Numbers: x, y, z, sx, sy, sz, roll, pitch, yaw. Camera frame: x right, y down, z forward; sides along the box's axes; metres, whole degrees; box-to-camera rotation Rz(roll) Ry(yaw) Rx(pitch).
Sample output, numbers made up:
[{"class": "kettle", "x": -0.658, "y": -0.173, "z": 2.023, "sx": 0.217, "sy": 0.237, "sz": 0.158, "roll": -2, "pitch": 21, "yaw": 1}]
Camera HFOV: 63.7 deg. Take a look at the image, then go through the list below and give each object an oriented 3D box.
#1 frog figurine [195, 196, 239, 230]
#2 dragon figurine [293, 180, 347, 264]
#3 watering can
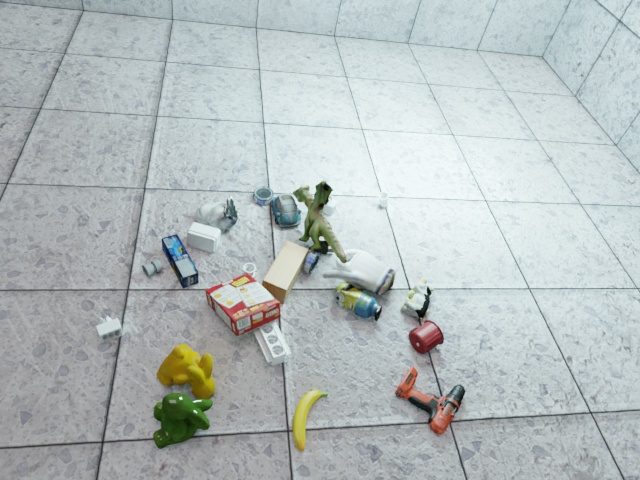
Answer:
[{"class": "frog figurine", "x": -0.399, "y": -0.091, "z": 1.978, "sx": 0.158, "sy": 0.120, "sz": 0.141, "roll": -17, "pitch": 52, "yaw": 20}, {"class": "dragon figurine", "x": 0.006, "y": -0.095, "z": 1.879, "sx": 0.123, "sy": 0.239, "sz": 0.415, "roll": -9, "pitch": 24, "yaw": -28}, {"class": "watering can", "x": 0.148, "y": 0.121, "z": 1.836, "sx": 0.225, "sy": 0.102, "sz": 0.351, "roll": 30, "pitch": 24, "yaw": 14}]
